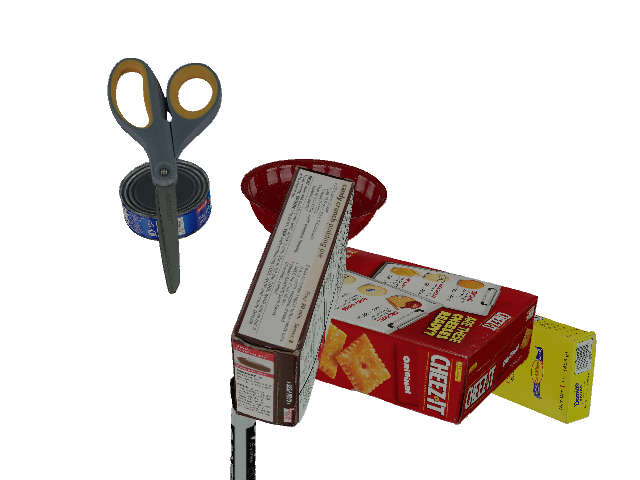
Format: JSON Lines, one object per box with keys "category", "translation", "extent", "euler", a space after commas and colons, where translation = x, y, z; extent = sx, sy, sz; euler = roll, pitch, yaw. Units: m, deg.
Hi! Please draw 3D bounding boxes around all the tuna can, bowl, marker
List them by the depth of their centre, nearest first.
{"category": "marker", "translation": [-0.055, 0.141, 0.759], "extent": [0.020, 0.121, 0.020], "euler": [2, 35, -2]}
{"category": "tuna can", "translation": [-0.147, -0.039, 1.020], "extent": [0.086, 0.034, 0.086], "euler": [-1, 43, 0]}
{"category": "bowl", "translation": [-0.009, -0.035, 1.180], "extent": [0.162, 0.055, 0.162], "euler": [4, 27, -2]}

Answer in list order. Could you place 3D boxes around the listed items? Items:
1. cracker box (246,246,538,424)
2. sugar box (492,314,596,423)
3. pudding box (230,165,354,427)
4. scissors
{"category": "cracker box", "translation": [0.064, 0.078, 0.959], "extent": [0.214, 0.072, 0.163], "euler": [15, 23, 28]}
{"category": "sugar box", "translation": [0.208, 0.122, 1.143], "extent": [0.048, 0.093, 0.177], "euler": [-8, 16, -41]}
{"category": "pudding box", "translation": [-0.014, 0.031, 0.574], "extent": [0.039, 0.113, 0.090], "euler": [12, -34, 7]}
{"category": "scissors", "translation": [-0.101, -0.060, 0.800], "extent": [0.096, 0.202, 0.016], "euler": [-19, -24, -14]}
